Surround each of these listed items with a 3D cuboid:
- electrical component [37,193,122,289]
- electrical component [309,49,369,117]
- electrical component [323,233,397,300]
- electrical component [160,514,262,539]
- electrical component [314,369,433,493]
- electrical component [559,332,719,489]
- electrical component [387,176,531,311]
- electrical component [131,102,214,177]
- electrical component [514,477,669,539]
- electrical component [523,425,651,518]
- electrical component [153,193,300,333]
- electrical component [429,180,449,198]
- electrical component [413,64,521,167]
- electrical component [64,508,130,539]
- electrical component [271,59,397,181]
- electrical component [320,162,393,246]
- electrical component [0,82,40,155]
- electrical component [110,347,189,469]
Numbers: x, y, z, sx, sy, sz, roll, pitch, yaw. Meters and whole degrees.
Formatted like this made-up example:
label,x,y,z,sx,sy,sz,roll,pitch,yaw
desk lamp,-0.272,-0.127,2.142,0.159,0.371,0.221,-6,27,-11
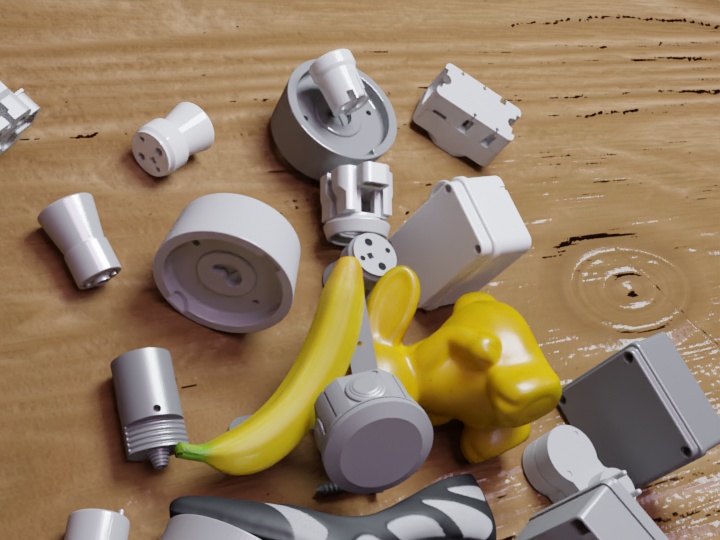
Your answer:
label,x,y,z,sx,sy,sz,roll,pitch,yaw
electrical component,-0.206,-0.019,0.801,0.044,0.044,0.065,-22,79,-39
electrical component,-0.017,-0.160,0.926,0.040,0.040,0.046,-17,77,-38
electrical component,0.000,0.000,0.906,0.045,0.055,0.045,15,55,-23
electrical component,-0.090,0.211,0.684,0.108,0.108,0.060,35,55,-8
electrical component,0.007,0.114,0.761,0.080,0.080,0.051,11,25,-26
electrical component,0.244,0.127,0.940,0.056,0.109,0.108,-16,70,-40
electrical component,0.083,-0.023,0.933,0.057,0.113,0.078,-9,66,-39
electrical component,-0.154,-0.107,0.886,0.045,0.045,0.055,46,49,2
electrical component,0.187,0.231,0.838,0.108,0.108,0.056,50,51,5
electrical component,0.205,0.189,0.899,0.052,0.073,0.138,-31,80,-41
electrical component,-0.097,-0.010,0.821,0.108,0.108,0.060,28,44,-14
electrical component,0.098,-0.059,1.011,0.055,0.045,0.045,5,59,-30
electrical component,0.104,-0.150,1.065,0.089,0.055,0.050,31,50,-11
electrical component,-0.172,0.190,0.688,0.040,0.040,0.078,17,53,-22
electrical component,-0.028,-0.128,0.967,0.108,0.060,0.108,16,54,-23
electrical component,-0.003,-0.054,0.927,0.058,0.078,0.057,7,74,-28
electrical component,-0.288,-0.116,0.802,0.057,0.058,0.078,43,48,-5
electrical component,-0.148,0.100,0.758,0.043,0.043,0.081,-1,62,-32
